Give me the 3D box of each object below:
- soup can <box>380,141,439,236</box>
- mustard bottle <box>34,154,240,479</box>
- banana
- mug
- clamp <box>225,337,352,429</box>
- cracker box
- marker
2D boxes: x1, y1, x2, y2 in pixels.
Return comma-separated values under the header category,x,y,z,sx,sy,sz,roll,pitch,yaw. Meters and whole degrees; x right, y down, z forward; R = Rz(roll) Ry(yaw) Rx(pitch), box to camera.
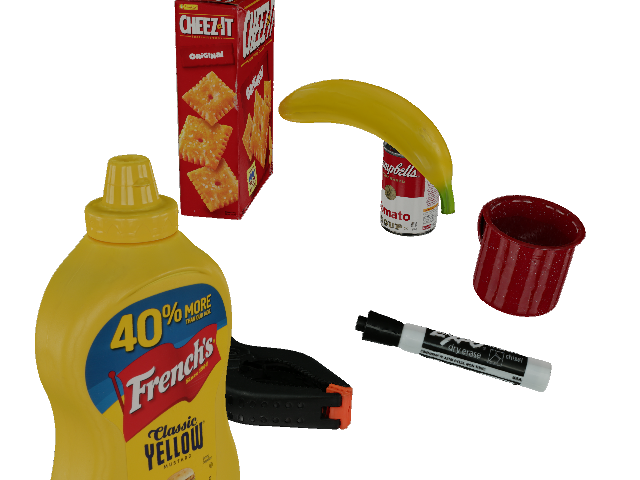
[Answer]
category,x,y,z,sx,sy,sz,roll,pitch,yaw
soup can,0.104,-0.064,1.242,0.068,0.102,0.068,1,27,-1
mustard bottle,-0.083,0.056,0.492,0.096,0.192,0.058,-16,22,-41
banana,0.040,-0.095,0.881,0.198,0.070,0.037,35,23,33
mug,0.181,0.010,0.988,0.093,0.081,0.117,-11,37,-28
clamp,-0.067,0.096,0.801,0.210,0.036,0.164,9,19,22
cracker box,-0.092,-0.148,1.089,0.072,0.214,0.164,5,22,8
marker,0.080,0.067,0.654,0.121,0.020,0.020,16,1,4
